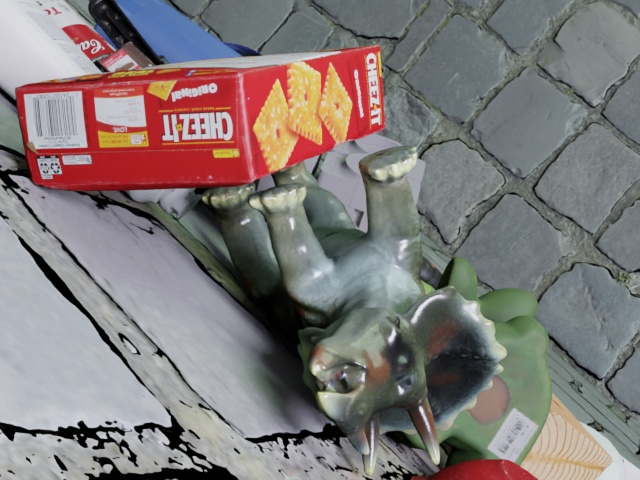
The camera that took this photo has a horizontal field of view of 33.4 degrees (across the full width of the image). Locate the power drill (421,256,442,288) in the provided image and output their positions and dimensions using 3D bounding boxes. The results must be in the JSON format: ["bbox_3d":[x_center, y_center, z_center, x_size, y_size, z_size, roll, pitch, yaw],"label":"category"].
[{"bbox_3d":[0.080,0.030,1.255,0.187,0.057,0.185,43,-22,-27],"label":"power drill"}]

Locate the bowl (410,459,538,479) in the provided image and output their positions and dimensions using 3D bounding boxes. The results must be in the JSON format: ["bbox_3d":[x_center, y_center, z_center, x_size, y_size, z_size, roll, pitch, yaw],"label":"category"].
[{"bbox_3d":[0.135,0.195,0.699,0.162,0.055,0.162,40,8,-7],"label":"bowl"}]

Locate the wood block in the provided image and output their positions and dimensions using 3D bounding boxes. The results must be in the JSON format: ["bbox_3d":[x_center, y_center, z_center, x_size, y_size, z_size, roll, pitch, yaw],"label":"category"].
[{"bbox_3d":[0.148,0.144,0.932,0.090,0.090,0.206,38,8,-28],"label":"wood block"}]

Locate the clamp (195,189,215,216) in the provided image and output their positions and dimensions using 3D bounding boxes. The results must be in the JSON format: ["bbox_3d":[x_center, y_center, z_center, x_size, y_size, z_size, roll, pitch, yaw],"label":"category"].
[{"bbox_3d":[-0.115,-0.067,1.033,0.171,0.039,0.120,43,7,16],"label":"clamp"}]

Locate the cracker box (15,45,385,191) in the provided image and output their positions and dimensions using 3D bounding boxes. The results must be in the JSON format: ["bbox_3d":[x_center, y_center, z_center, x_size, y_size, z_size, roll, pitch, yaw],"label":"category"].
[{"bbox_3d":[-0.069,-0.085,0.718,0.164,0.072,0.213,0,13,25],"label":"cracker box"}]

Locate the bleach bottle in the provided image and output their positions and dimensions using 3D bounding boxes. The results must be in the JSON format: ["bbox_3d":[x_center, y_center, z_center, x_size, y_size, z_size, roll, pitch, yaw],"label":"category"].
[{"bbox_3d":[-0.192,-0.111,0.822,0.251,0.068,0.102,44,11,3],"label":"bleach bottle"}]

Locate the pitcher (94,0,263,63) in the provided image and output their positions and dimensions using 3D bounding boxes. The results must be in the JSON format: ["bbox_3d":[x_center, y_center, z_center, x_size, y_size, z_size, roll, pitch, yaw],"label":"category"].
[{"bbox_3d":[-0.140,-0.181,1.212,0.243,0.145,0.149,41,7,24],"label":"pitcher"}]

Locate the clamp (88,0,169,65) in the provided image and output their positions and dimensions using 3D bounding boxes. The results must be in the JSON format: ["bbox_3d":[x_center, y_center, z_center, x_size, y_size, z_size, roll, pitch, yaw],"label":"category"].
[{"bbox_3d":[-0.164,-0.166,1.033,0.164,0.036,0.210,55,-1,-15],"label":"clamp"}]

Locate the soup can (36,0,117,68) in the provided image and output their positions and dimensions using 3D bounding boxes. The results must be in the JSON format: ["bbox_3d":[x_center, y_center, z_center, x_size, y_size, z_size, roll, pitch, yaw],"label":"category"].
[{"bbox_3d":[-0.221,-0.162,0.941,0.102,0.068,0.068,44,8,26],"label":"soup can"}]

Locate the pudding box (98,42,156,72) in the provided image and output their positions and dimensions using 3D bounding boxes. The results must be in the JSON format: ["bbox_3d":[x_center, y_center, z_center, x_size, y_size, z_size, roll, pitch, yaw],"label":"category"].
[{"bbox_3d":[-0.144,-0.101,0.915,0.090,0.039,0.113,42,-26,20],"label":"pudding box"}]

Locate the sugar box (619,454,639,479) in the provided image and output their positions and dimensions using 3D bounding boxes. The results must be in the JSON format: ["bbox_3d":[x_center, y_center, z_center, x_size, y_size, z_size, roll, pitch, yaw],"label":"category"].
[{"bbox_3d":[0.244,0.208,1.071,0.176,0.048,0.093,40,-11,25],"label":"sugar box"}]
